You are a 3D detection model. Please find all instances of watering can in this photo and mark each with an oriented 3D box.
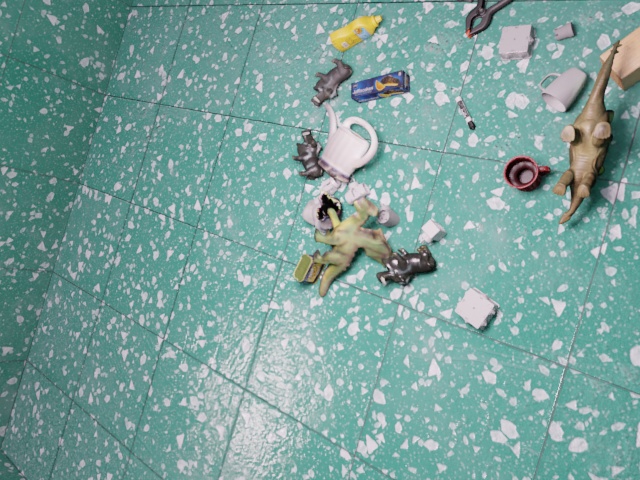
[{"bbox_3d":[0.071,-0.339,1.807,0.222,0.103,0.353,-57,44,12],"label":"watering can"}]

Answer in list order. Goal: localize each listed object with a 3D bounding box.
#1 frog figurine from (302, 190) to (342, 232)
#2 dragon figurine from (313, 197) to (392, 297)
[{"bbox_3d":[0.006,-0.091,1.811,0.157,0.123,0.139,138,125,-63],"label":"frog figurine"},{"bbox_3d":[0.110,0.036,1.674,0.243,0.124,0.402,12,121,20],"label":"dragon figurine"}]
